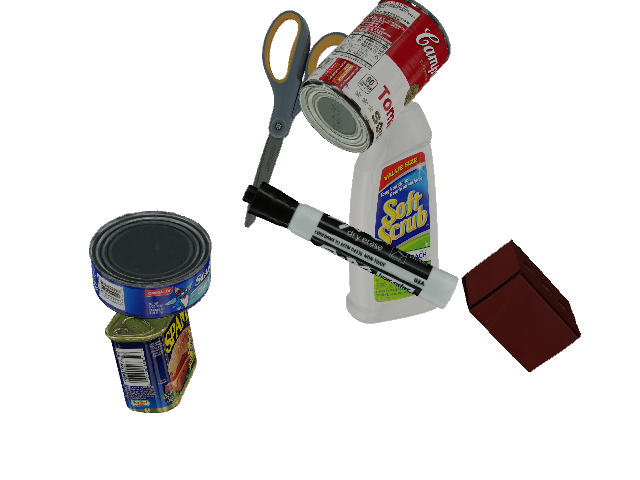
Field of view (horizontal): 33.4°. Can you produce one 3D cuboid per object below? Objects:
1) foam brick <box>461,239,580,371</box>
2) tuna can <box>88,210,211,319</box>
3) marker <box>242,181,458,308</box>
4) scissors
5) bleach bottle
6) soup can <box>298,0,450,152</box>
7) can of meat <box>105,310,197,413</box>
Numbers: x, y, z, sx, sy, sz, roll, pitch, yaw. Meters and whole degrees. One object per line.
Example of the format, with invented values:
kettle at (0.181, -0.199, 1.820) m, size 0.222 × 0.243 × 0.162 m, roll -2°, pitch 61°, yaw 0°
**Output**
foam brick at (0.154, 0.051, 0.821) m, size 0.051 × 0.078 × 0.053 m, roll -39°, pitch 21°, yaw 18°
tuna can at (-0.120, 0.017, 0.761) m, size 0.086 × 0.034 × 0.086 m, roll 2°, pitch 37°, yaw -2°
marker at (0.015, 0.001, 0.563) m, size 0.121 × 0.020 × 0.020 m, roll 26°, pitch 0°, yaw 1°
scissors at (-0.018, -0.111, 0.979) m, size 0.096 × 0.202 × 0.016 m, roll 2°, pitch -3°, yaw 10°
bleach bottle at (0.070, -0.044, 1.117) m, size 0.102 × 0.251 × 0.068 m, roll -11°, pitch 21°, yaw -15°
soup can at (0.039, -0.122, 0.785) m, size 0.102 × 0.068 × 0.069 m, roll -49°, pitch 24°, yaw -23°
can of meat at (-0.154, 0.100, 0.998) m, size 0.057 × 0.084 × 0.102 m, roll -2°, pitch 25°, yaw 11°
